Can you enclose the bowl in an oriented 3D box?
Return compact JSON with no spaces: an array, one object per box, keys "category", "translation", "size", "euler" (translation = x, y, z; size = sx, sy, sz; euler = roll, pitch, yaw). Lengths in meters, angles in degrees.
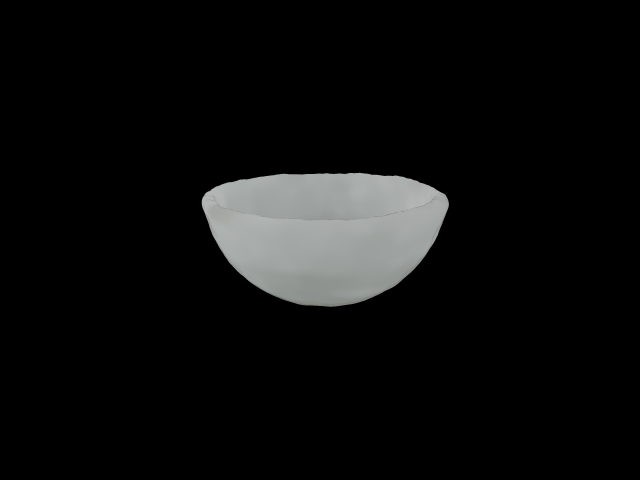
[{"category":"bowl","translation":[0.004,0.001,0.400],"size":[0.167,0.075,0.167],"euler":[0,16,0]}]
